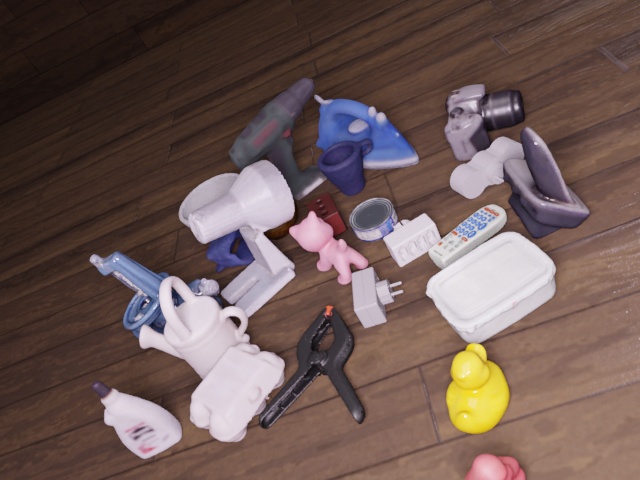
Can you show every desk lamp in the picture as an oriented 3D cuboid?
[{"bbox_3d":[-0.125,-0.008,1.022,0.203,0.214,0.117,-44,39,-17],"label":"desk lamp"}]

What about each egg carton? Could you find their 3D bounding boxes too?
[{"bbox_3d":[-0.124,0.229,0.869,0.107,0.070,0.150,11,53,41],"label":"egg carton"}]

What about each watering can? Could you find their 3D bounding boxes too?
[{"bbox_3d":[-0.206,0.142,0.921,0.173,0.195,0.100,-34,37,-4],"label":"watering can"}]

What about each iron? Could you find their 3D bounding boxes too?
[{"bbox_3d":[0.089,-0.237,1.202,0.257,0.142,0.119,20,60,46],"label":"iron"}]

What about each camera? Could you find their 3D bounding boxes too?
[{"bbox_3d":[0.312,-0.239,1.089,0.136,0.101,0.143,-8,42,27],"label":"camera"}]

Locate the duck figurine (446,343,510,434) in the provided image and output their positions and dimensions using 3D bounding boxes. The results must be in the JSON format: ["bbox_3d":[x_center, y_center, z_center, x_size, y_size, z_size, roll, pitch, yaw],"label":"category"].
[{"bbox_3d":[0.187,0.178,0.706,0.077,0.086,0.105,0,46,34],"label":"duck figurine"}]

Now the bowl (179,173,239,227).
[{"bbox_3d":[-0.225,-0.070,1.276,0.167,0.075,0.167,-18,39,16],"label":"bowl"}]

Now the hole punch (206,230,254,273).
[{"bbox_3d":[-0.182,-0.003,1.157,0.100,0.091,0.108,-10,41,25],"label":"hole punch"}]

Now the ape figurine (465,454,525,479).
[{"bbox_3d":[0.185,0.260,0.607,0.078,0.092,0.075,-46,40,-20],"label":"ape figurine"}]

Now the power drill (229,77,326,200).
[{"bbox_3d":[-0.069,-0.198,1.207,0.230,0.209,0.075,-39,38,-11],"label":"power drill"}]

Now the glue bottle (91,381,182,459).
[{"bbox_3d":[-0.282,0.261,0.852,0.078,0.174,0.037,-31,37,-1],"label":"glue bottle"}]

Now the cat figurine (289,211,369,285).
[{"bbox_3d":[0.009,0.004,0.999,0.067,0.118,0.127,-45,39,-18],"label":"cat figurine"}]

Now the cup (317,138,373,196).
[{"bbox_3d":[0.064,-0.145,1.152,0.118,0.095,0.091,-31,37,-1],"label":"cup"}]

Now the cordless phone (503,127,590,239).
[{"bbox_3d":[0.326,-0.109,0.860,0.094,0.185,0.147,-26,37,5],"label":"cordless phone"}]

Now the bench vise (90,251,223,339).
[{"bbox_3d":[-0.288,0.082,1.023,0.207,0.220,0.121,-26,37,6],"label":"bench vise"}]
